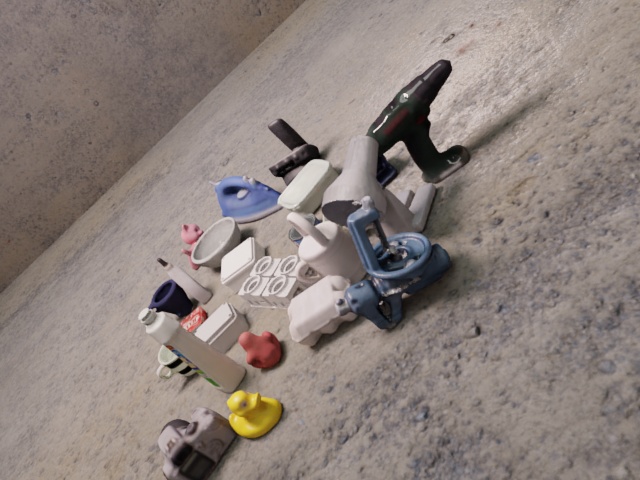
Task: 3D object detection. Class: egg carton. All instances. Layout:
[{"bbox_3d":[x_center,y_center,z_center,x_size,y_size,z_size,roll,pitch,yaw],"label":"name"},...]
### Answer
[{"bbox_3d":[0.004,0.137,1.122,0.150,0.070,0.107,-35,31,15],"label":"egg carton"}]

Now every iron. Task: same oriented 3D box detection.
[{"bbox_3d":[-0.214,-0.139,1.663,0.257,0.142,0.119,-7,47,47],"label":"iron"}]

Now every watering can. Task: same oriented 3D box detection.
[{"bbox_3d":[0.010,0.004,1.156,0.100,0.194,0.173,-2,50,49],"label":"watering can"}]

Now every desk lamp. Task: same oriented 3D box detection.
[{"bbox_3d":[0.111,-0.088,1.127,0.117,0.214,0.203,-13,42,42],"label":"desk lamp"}]

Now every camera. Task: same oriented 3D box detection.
[{"bbox_3d":[-0.255,0.380,1.102,0.143,0.101,0.136,-53,31,-14],"label":"camera"}]

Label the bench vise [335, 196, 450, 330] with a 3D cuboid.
[{"bbox_3d":[0.100,0.043,0.970,0.207,0.220,0.121,-51,30,-11],"label":"bench vise"}]

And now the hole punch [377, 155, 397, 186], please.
[{"bbox_3d":[0.108,-0.168,1.356,0.108,0.091,0.101,-43,30,3],"label":"hole punch"}]

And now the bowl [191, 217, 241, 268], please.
[{"bbox_3d":[-0.278,0.020,1.610,0.167,0.075,0.167,-31,32,22],"label":"bowl"}]

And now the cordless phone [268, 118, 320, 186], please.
[{"bbox_3d":[-0.103,-0.260,1.635,0.147,0.185,0.094,-29,33,24],"label":"cordless phone"}]

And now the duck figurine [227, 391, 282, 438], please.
[{"bbox_3d":[-0.134,0.313,1.054,0.104,0.086,0.077,-29,33,25],"label":"duck figurine"}]

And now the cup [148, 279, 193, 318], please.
[{"bbox_3d":[-0.399,0.176,1.542,0.118,0.095,0.091,-47,30,-4],"label":"cup"}]

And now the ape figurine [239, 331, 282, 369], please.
[{"bbox_3d":[-0.127,0.216,1.160,0.078,0.092,0.076,-48,30,-7],"label":"ape figurine"}]

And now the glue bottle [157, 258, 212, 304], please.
[{"bbox_3d":[-0.365,0.101,1.515,0.037,0.173,0.078,-49,30,-9],"label":"glue bottle"}]

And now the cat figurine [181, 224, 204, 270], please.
[{"bbox_3d":[-0.379,0.006,1.708,0.067,0.118,0.128,-26,35,29],"label":"cat figurine"}]

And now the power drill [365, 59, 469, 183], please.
[{"bbox_3d":[0.215,-0.227,1.180,0.229,0.209,0.075,-36,31,14],"label":"power drill"}]
